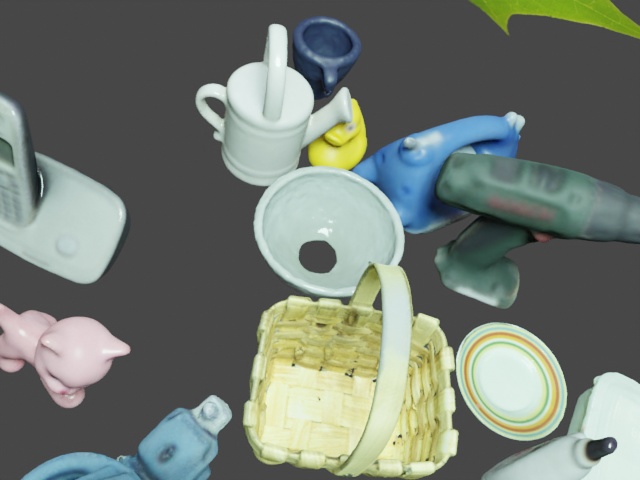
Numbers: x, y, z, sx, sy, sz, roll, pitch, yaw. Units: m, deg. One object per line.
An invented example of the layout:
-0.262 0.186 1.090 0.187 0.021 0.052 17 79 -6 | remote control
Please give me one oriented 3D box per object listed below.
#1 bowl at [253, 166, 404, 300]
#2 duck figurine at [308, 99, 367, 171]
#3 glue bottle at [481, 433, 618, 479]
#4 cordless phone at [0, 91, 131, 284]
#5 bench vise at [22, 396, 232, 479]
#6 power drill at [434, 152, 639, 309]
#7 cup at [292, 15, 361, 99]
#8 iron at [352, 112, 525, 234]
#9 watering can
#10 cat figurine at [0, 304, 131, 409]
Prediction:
0.006 0.002 0.649 0.167 0.074 0.167 6 58 -10 | bowl
0.029 -0.145 0.737 0.077 0.086 0.105 27 57 3 | duck figurine
0.214 0.203 0.521 0.078 0.173 0.037 -22 67 -24 | glue bottle
-0.260 -0.049 0.548 0.147 0.185 0.094 24 57 1 | cordless phone
-0.157 0.181 0.415 0.121 0.219 0.208 27 57 3 | bench vise
0.222 -0.007 0.629 0.229 0.208 0.076 21 57 -1 | power drill
0.003 -0.228 0.775 0.092 0.095 0.117 2 59 -13 | cup
0.177 -0.108 0.718 0.259 0.141 0.118 -21 66 -24 | iron
-0.050 -0.159 0.661 0.173 0.194 0.101 -14 64 -21 | watering can
-0.234 0.094 0.508 0.127 0.117 0.067 28 57 4 | cat figurine
